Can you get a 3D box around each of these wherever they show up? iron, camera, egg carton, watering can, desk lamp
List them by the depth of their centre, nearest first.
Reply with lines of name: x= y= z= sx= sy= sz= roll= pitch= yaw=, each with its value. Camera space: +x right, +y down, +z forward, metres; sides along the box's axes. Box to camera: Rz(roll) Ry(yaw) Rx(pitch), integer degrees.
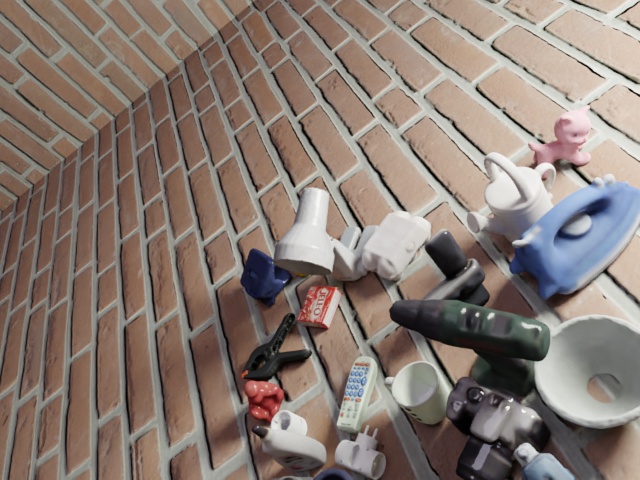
camera: x=0.241 y=0.290 z=0.847 sx=0.142 sy=0.101 sz=0.137 roll=18 pitch=69 yaw=46
iron: x=0.424 y=-0.030 z=0.940 sx=0.258 sy=0.142 sz=0.118 roll=-42 pitch=40 yaw=2
watering can: x=0.338 y=-0.074 z=1.008 sx=0.100 sy=0.195 sz=0.173 roll=19 pitch=70 yaw=47
egg carton: x=0.158 y=0.011 z=1.181 sx=0.107 sy=0.070 sz=0.150 roll=24 pitch=73 yaw=48
desk lamp: x=0.011 y=0.004 z=1.195 sx=0.117 sy=0.214 sz=0.203 roll=-2 pitch=55 yaw=38

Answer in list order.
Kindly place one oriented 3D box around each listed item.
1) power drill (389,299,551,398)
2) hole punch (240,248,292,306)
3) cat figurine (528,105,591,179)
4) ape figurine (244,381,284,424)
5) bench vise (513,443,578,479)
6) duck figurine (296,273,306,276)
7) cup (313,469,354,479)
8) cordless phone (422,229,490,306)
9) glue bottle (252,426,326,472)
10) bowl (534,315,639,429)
power drill: x=0.242 y=0.161 z=0.874 sx=0.228 sy=0.209 sz=0.076 roll=0 pitch=56 yaw=39
hole punch: x=-0.138 y=0.086 z=1.343 sx=0.101 sy=0.091 sz=0.108 roll=-52 pitch=41 yaw=-10
cat figurine: x=0.453 y=-0.192 z=1.073 sx=0.127 sy=0.118 sz=0.067 roll=-24 pitch=44 yaw=22
ape figurine: x=-0.117 y=0.310 z=1.133 sx=0.078 sy=0.092 sz=0.076 roll=-36 pitch=41 yaw=9
bench vise: x=0.294 y=0.329 z=0.677 sx=0.206 sy=0.220 sz=0.121 roll=22 pitch=72 yaw=47
duck figurine: x=-0.051 y=0.026 z=1.327 sx=0.077 sy=0.086 sz=0.104 roll=-23 pitch=44 yaw=23
cup: x=0.044 y=0.427 z=0.897 sx=0.092 sy=0.095 sz=0.117 roll=-44 pitch=40 yaw=0
cordless phone: x=0.205 y=0.065 z=1.005 sx=0.147 sy=0.186 sz=0.094 roll=-44 pitch=40 yaw=0
glue bottle: x=-0.063 y=0.354 z=0.986 sx=0.078 sy=0.174 sz=0.037 roll=-26 pitch=43 yaw=20
bowl: x=0.398 y=0.196 z=0.818 sx=0.167 sy=0.075 sz=0.167 roll=-22 pitch=45 yaw=24
